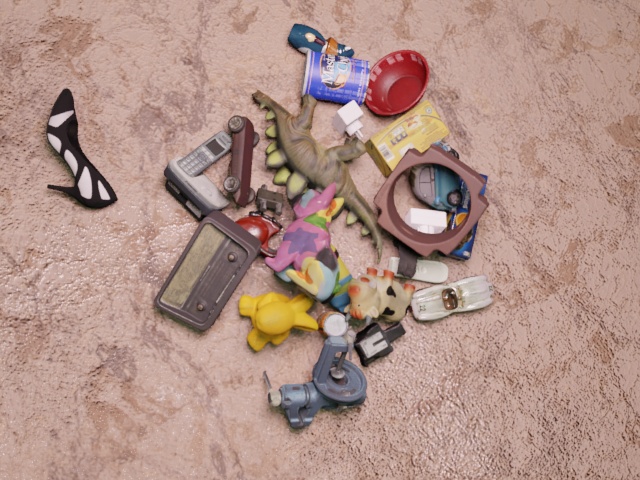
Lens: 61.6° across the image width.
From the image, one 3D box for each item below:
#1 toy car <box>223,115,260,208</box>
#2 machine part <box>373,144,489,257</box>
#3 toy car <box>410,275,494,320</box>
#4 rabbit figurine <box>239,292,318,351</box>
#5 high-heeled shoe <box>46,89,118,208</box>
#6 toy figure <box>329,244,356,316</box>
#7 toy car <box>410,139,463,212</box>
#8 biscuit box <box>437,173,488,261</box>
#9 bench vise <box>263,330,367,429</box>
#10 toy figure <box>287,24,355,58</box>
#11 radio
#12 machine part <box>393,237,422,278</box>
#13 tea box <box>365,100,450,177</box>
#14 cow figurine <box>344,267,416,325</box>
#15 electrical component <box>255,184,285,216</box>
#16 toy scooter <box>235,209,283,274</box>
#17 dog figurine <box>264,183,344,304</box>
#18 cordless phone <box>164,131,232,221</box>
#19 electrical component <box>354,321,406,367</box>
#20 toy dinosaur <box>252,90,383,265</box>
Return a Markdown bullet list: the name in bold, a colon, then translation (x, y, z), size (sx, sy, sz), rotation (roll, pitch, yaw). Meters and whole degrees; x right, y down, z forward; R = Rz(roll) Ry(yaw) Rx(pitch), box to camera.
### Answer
- **toy car**: translation (-0.173, -0.170, 1.160), size (0.053, 0.089, 0.202), rotation (-1, 76, 16)
- **machine part**: translation (0.232, -0.083, 1.128), size (0.201, 0.087, 0.201), rotation (36, 114, 5)
- **toy car**: translation (0.302, 0.131, 1.221), size (0.202, 0.056, 0.073), rotation (-13, 86, -8)
- **rabbit figurine**: translation (-0.086, 0.165, 1.109), size (0.162, 0.173, 0.122), rotation (-5, 82, -4)
- **high-heeled shoe**: translation (-0.494, -0.193, 1.138), size (0.145, 0.086, 0.248), rotation (6, 87, -12)
- **toy figure**: translation (0.034, 0.082, 1.174), size (0.082, 0.089, 0.180), rotation (-27, 86, -16)
- **toy car**: translation (0.253, -0.137, 1.197), size (0.103, 0.109, 0.161), rotation (-11, 115, -3)
- **biscuit box**: translation (0.330, -0.057, 1.240), size (0.063, 0.059, 0.202), rotation (15, 83, -6)
- **bench vise**: translation (0.009, 0.280, 1.112), size (0.224, 0.129, 0.240), rotation (10, 121, -14)
- **toy figure**: translation (0.003, -0.445, 1.233), size (0.154, 0.064, 0.057), rotation (21, 124, -8)
- **radio**: translation (-0.228, 0.067, 1.109), size (0.131, 0.073, 0.229), rotation (33, 107, -5)
- **machine part**: translation (0.195, 0.028, 1.191), size (0.084, 0.139, 0.039), rotation (32, 126, -8)
- **tea box**: translation (0.198, -0.232, 1.235), size (0.170, 0.068, 0.098), rotation (-33, 91, -11)
- **cow figurine**: translation (0.120, 0.125, 1.134), size (0.194, 0.086, 0.127), rotation (30, 69, -49)
- **electrical component**: translation (-0.109, -0.089, 1.180), size (0.063, 0.094, 0.021), rotation (12, 126, -14)
- **toy scooter**: translation (-0.102, -0.008, 1.172), size (0.184, 0.075, 0.135), rotation (34, 82, -5)
- **dog figurine**: translation (-0.002, -0.003, 1.085), size (0.192, 0.108, 0.219), rotation (29, 80, 27)
- **cordless phone**: translation (-0.233, -0.145, 1.173), size (0.146, 0.088, 0.184), rotation (45, 62, -1)
- **electrical component**: translation (0.129, 0.220, 1.194), size (0.119, 0.048, 0.075), rotation (-33, 90, -9)
- **toy dinosaur**: translation (0.005, -0.156, 1.190), size (0.471, 0.105, 0.198), rotation (44, 90, 5)
